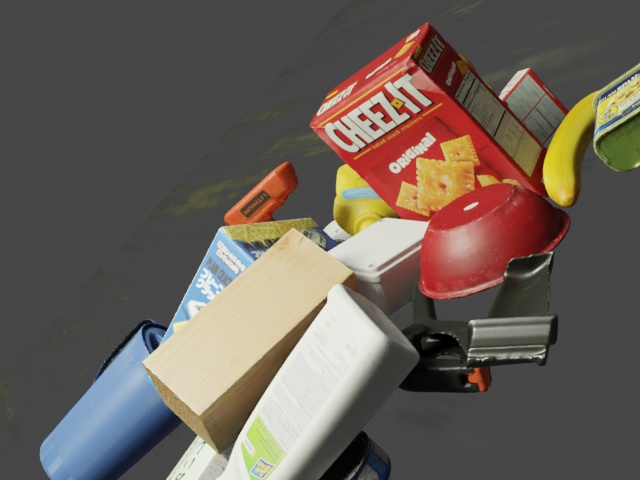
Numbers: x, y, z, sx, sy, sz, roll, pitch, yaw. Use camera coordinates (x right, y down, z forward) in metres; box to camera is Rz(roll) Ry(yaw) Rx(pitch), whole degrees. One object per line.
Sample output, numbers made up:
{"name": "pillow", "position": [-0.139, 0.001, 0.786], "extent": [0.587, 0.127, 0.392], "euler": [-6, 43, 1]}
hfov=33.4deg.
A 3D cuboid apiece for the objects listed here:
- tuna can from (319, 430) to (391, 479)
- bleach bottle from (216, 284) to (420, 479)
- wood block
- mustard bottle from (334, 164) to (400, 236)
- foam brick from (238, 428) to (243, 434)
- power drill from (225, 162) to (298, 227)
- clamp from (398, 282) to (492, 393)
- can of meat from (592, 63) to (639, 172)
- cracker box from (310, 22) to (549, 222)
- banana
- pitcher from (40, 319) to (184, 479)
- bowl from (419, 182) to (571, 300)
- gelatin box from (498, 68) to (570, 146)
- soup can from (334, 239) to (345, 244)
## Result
{"name": "tuna can", "position": [0.021, 0.210, 0.931], "extent": [0.086, 0.033, 0.086], "euler": [-41, 15, 14]}
{"name": "bleach bottle", "position": [-0.025, 0.165, 0.930], "extent": [0.251, 0.068, 0.103], "euler": [-52, 38, 8]}
{"name": "wood block", "position": [-0.063, 0.099, 1.064], "extent": [0.091, 0.090, 0.206], "euler": [36, 67, 30]}
{"name": "mustard bottle", "position": [0.066, -0.044, 1.381], "extent": [0.191, 0.096, 0.058], "euler": [-83, -2, -65]}
{"name": "foam brick", "position": [-0.027, 0.192, 1.022], "extent": [0.053, 0.078, 0.051], "euler": [-51, 15, -20]}
{"name": "power drill", "position": [-0.008, 0.002, 1.268], "extent": [0.185, 0.187, 0.057], "euler": [-39, 0, 24]}
{"name": "clamp", "position": [0.076, 0.101, 0.978], "extent": [0.164, 0.036, 0.210], "euler": [-25, 21, -17]}
{"name": "can of meat", "position": [0.306, -0.120, 1.003], "extent": [0.102, 0.057, 0.083], "euler": [-35, 20, 34]}
{"name": "cracker box", "position": [0.120, -0.099, 1.131], "extent": [0.164, 0.213, 0.072], "euler": [-30, 24, 44]}
{"name": "banana", "position": [0.265, -0.099, 1.091], "extent": [0.070, 0.037, 0.197], "euler": [-25, 25, 55]}
{"name": "pitcher", "position": [-0.269, 0.231, 1.456], "extent": [0.243, 0.145, 0.149], "euler": [-45, -1, 13]}
{"name": "bowl", "position": [0.157, -0.009, 1.035], "extent": [0.162, 0.055, 0.162], "euler": [-27, 16, 8]}
{"name": "gelatin box", "position": [0.230, -0.139, 1.219], "extent": [0.089, 0.073, 0.030], "euler": [-49, 14, -12]}
{"name": "soup can", "position": [0.006, 0.033, 1.371], "extent": [0.068, 0.068, 0.102], "euler": [-50, 17, -18]}
